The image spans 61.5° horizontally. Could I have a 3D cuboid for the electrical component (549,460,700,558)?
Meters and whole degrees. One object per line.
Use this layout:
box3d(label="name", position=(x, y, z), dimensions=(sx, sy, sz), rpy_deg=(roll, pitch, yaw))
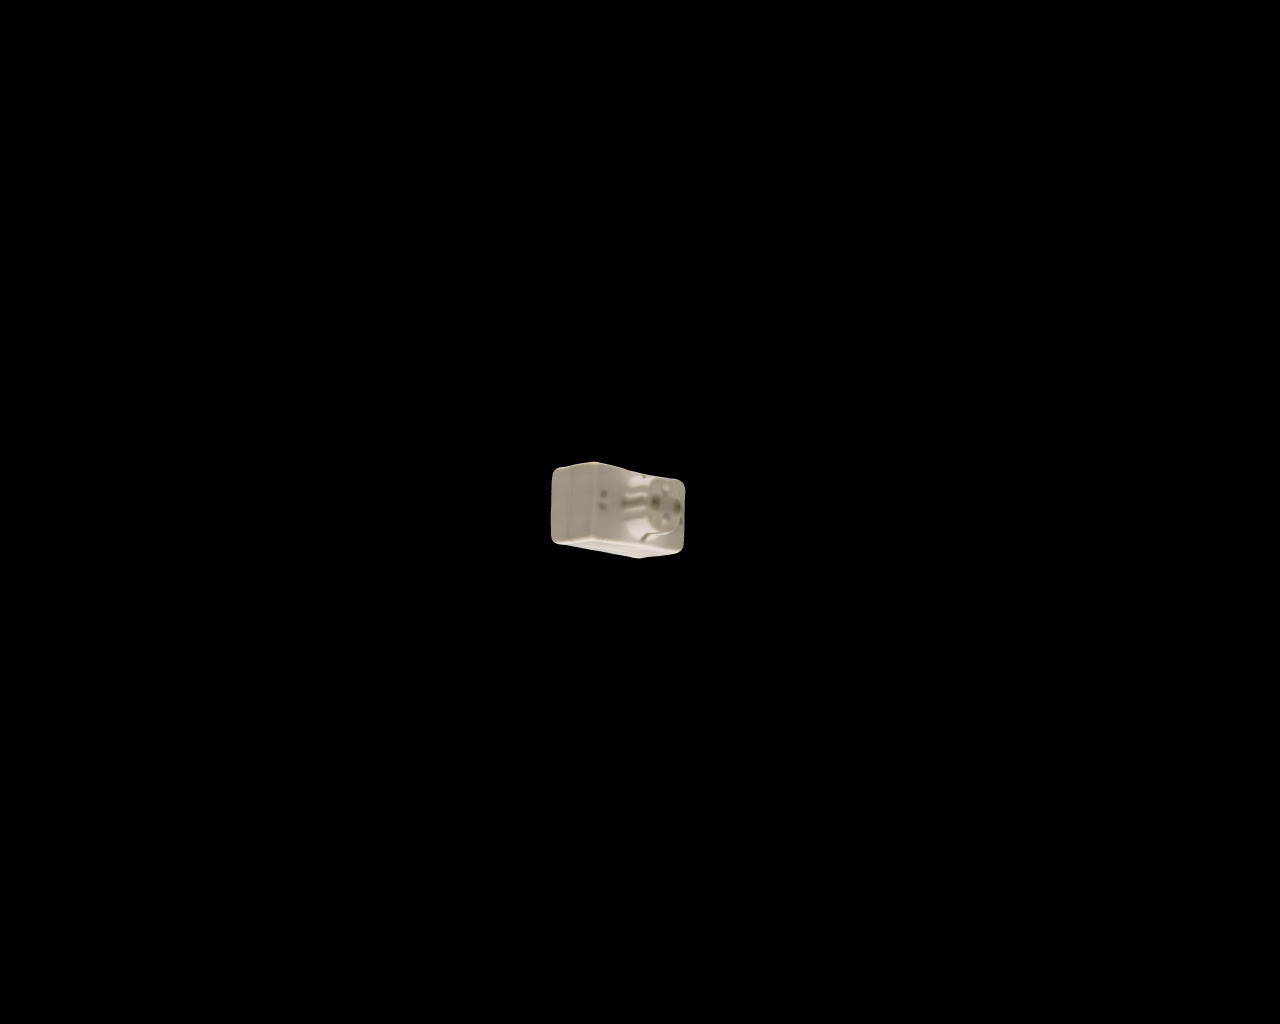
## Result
box3d(label="electrical component", position=(0.001, -0.003, 0.650), dimensions=(0.075, 0.047, 0.083), rpy_deg=(-10, -14, 42))
